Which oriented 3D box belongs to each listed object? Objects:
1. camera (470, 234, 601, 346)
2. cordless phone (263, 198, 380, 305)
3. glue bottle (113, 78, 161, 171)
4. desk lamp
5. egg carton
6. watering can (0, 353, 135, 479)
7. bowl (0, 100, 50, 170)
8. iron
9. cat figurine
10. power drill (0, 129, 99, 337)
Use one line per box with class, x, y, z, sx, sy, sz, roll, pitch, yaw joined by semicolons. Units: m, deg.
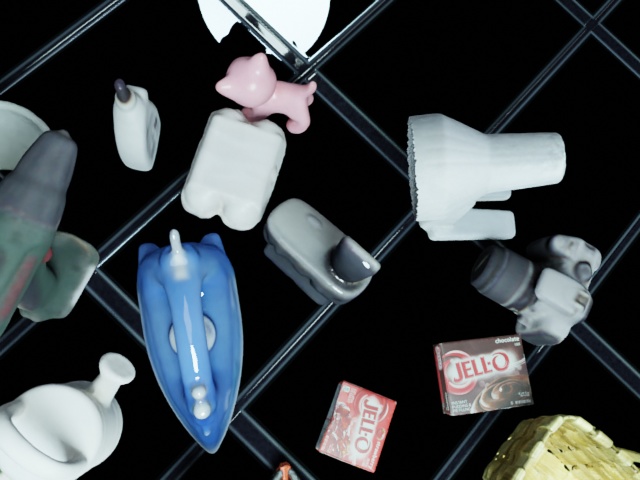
camera;0.278;0.047;0.744;0.137;0.100;0.143;29;75;-2
cordless phone;0.006;0.002;0.664;0.147;0.185;0.094;39;75;1
glue bottle;-0.217;-0.142;0.665;0.037;0.173;0.078;10;76;-7
desk lamp;0.182;-0.073;0.696;0.203;0.213;0.118;-1;78;-10
egg carton;-0.106;-0.090;0.726;0.107;0.069;0.150;17;76;-5
watering can;-0.263;0.187;0.574;0.101;0.194;0.173;22;75;-4
bowl;-0.382;-0.074;0.673;0.167;0.074;0.167;2;77;-9
iron;-0.140;0.114;0.638;0.119;0.141;0.258;-10;80;-11
cat figurine;-0.066;-0.194;0.730;0.128;0.117;0.067;5;77;-8
power drill;-0.301;0.016;0.598;0.075;0.208;0.230;24;75;-3
